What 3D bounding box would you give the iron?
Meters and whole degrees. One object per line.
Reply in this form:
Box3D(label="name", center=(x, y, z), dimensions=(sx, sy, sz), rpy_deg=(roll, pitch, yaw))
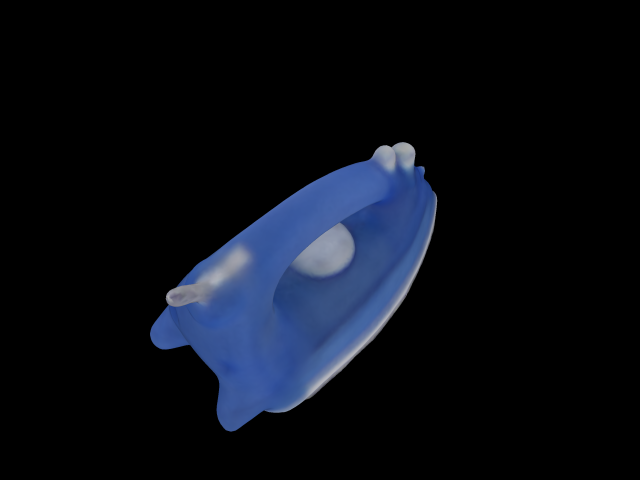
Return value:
Box3D(label="iron", center=(0.004, 0.001, 0.400), dimensions=(0.259, 0.141, 0.118), rpy_deg=(-39, 65, -22))
